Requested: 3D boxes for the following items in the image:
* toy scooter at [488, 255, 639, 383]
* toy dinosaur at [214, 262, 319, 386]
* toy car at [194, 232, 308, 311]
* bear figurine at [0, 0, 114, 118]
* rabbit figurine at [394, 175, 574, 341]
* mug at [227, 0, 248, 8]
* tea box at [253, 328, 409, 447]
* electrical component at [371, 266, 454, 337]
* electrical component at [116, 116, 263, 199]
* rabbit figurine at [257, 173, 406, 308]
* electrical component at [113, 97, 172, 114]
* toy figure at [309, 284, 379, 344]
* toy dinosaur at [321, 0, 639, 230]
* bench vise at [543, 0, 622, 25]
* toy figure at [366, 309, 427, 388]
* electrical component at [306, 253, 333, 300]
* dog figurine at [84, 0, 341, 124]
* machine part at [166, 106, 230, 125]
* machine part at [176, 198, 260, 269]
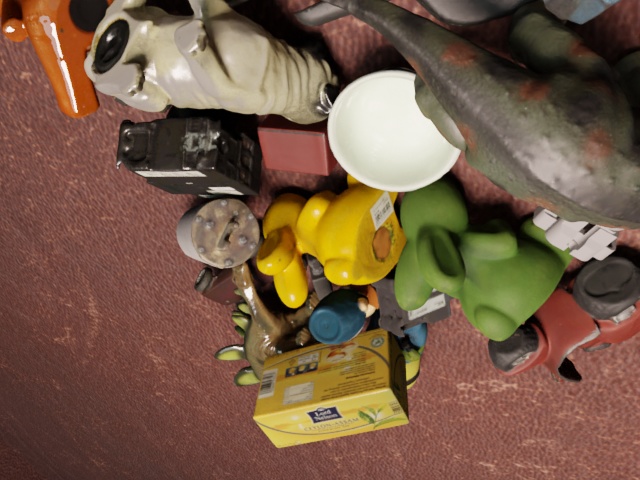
[{"bbox_3d":[0.276,0.099,0.573,0.184,0.075,0.135,-36,131,13],"label":"toy scooter"},{"bbox_3d":[-0.035,0.197,0.828,0.199,0.105,0.470,-2,133,30],"label":"toy dinosaur"},{"bbox_3d":[-0.102,0.045,0.760,0.089,0.053,0.202,27,143,-28],"label":"toy car"},{"bbox_3d":[-0.266,-0.219,0.527,0.196,0.120,0.131,25,147,34],"label":"bear figurine"},{"bbox_3d":[0.140,0.014,0.552,0.170,0.159,0.121,46,147,5],"label":"rabbit figurine"},{"bbox_3d":[-0.107,-0.256,0.471,0.107,0.081,0.109,0,140,41],"label":"mug"},{"bbox_3d":[0.015,0.176,0.641,0.170,0.098,0.068,-16,124,18],"label":"tea box"},{"bbox_3d":[0.122,0.056,0.626,0.048,0.119,0.074,14,122,61],"label":"electrical component"},{"bbox_3d":[-0.127,-0.082,0.568,0.115,0.058,0.134,4,173,16],"label":"electrical component"},{"bbox_3d":[-0.001,-0.002,0.612,0.173,0.162,0.121,17,151,39],"label":"rabbit figurine"},{"bbox_3d":[-0.193,-0.188,0.601,0.078,0.045,0.102,17,147,-29],"label":"electrical component"},{"bbox_3d":[0.036,0.078,0.645,0.064,0.154,0.057,9,105,23],"label":"toy figure"},{"bbox_3d":[0.187,-0.067,0.367,0.405,0.192,0.131,9,129,-11],"label":"toy dinosaur"},{"bbox_3d":[0.186,-0.245,0.278,0.224,0.129,0.240,44,137,5],"label":"bench vise"},{"bbox_3d":[0.102,0.144,0.725,0.089,0.082,0.180,19,133,9],"label":"toy figure"},{"bbox_3d":[0.000,0.042,0.697,0.021,0.063,0.093,-17,133,3],"label":"electrical component"},{"bbox_3d":[-0.091,-0.148,0.496,0.173,0.121,0.190,1,167,33],"label":"dog figurine"},{"bbox_3d":[-0.134,-0.141,0.616,0.084,0.039,0.139,44,137,-3],"label":"machine part"},{"bbox_3d":[-0.128,-0.009,0.652,0.079,0.079,0.243,44,168,-15],"label":"machine part"}]
